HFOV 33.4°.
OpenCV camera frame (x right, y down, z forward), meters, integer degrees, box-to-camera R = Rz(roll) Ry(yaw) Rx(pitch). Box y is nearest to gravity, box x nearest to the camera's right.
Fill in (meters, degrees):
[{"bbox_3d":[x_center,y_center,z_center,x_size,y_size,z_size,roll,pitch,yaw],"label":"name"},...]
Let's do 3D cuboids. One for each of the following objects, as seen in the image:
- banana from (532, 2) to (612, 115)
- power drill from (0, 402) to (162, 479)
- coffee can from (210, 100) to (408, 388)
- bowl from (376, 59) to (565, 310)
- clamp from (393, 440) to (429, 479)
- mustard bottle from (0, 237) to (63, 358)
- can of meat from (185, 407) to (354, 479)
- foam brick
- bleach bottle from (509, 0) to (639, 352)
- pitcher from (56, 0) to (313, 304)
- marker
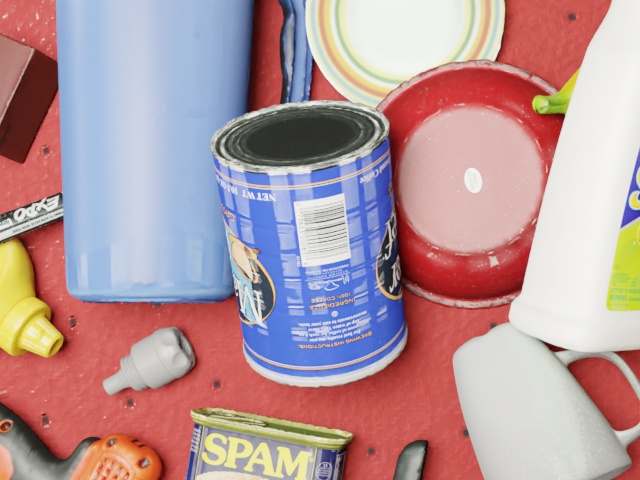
[{"bbox_3d":[0.192,-0.150,0.664,0.037,0.069,0.197,11,73,42],"label":"banana"},{"bbox_3d":[-0.219,0.179,0.706,0.188,0.057,0.184,30,86,11],"label":"power drill"},{"bbox_3d":[-0.004,0.001,0.631,0.103,0.102,0.140,-1,118,11],"label":"coffee can"},{"bbox_3d":[0.094,-0.036,0.662,0.162,0.055,0.162,0,90,10],"label":"bowl"},{"bbox_3d":[0.061,0.223,0.653,0.120,0.039,0.171,34,93,19],"label":"clamp"},{"bbox_3d":[-0.256,0.024,0.732,0.192,0.058,0.096,31,76,13],"label":"mustard bottle"},{"bbox_3d":[-0.036,0.156,0.672,0.102,0.057,0.084,8,87,13],"label":"can of meat"},{"bbox_3d":[-0.224,-0.102,0.745,0.051,0.053,0.078,24,87,14],"label":"foam brick"},{"bbox_3d":[0.177,-0.066,0.605,0.068,0.102,0.251,21,107,52],"label":"bleach bottle"},{"bbox_3d":[-0.096,-0.081,0.687,0.149,0.144,0.243,-2,86,23],"label":"pitcher"},{"bbox_3d":[-0.189,-0.018,0.718,0.121,0.020,0.020,-24,77,-23],"label":"marker"}]
